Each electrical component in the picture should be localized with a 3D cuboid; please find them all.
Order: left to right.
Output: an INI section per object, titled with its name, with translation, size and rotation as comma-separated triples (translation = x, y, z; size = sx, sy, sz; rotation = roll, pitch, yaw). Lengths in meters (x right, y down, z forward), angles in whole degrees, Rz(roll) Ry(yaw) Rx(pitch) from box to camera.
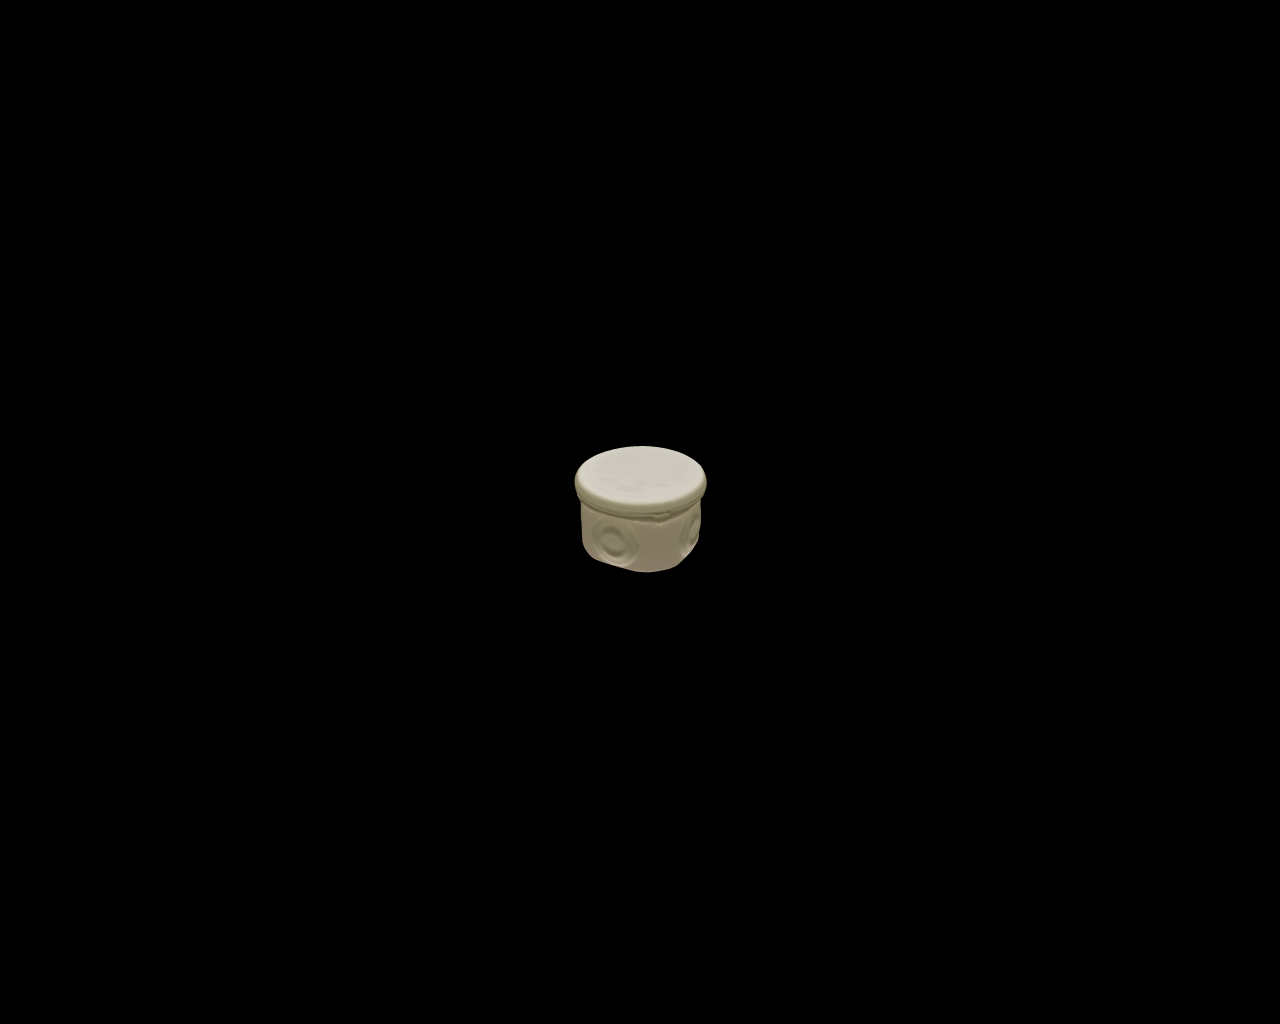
[electrical component]
translation = 0.001, -0.003, 0.650
size = 0.080, 0.050, 0.080
rotation = 0, 29, 0
